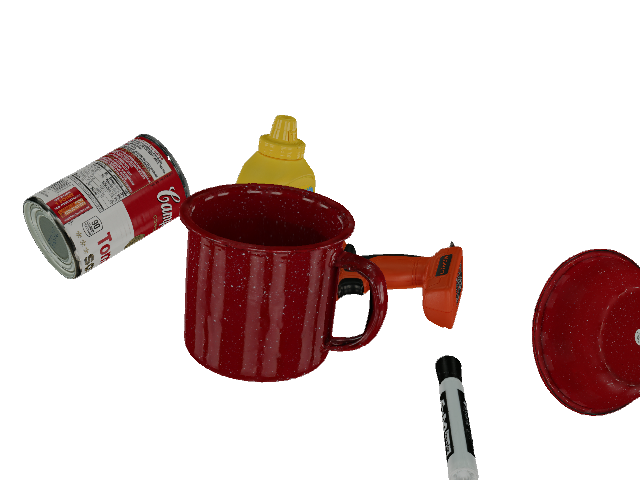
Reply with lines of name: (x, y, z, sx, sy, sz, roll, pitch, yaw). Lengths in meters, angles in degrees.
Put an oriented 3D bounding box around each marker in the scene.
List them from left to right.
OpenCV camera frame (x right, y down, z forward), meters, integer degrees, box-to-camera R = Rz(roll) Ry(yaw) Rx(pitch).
marker: (0.092, 0.119, 0.726, 0.020, 0.020, 0.121, 0, 32, 1)

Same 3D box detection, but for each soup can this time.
soup can: (-0.155, -0.025, 0.777, 0.102, 0.068, 0.069, -34, 18, -29)

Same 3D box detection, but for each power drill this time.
power drill: (0.053, 0.050, 1.140, 0.188, 0.057, 0.184, 5, 31, 15)

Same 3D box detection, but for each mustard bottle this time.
mustard bottle: (-0.045, -0.018, 0.960, 0.058, 0.192, 0.096, 21, 22, 30)

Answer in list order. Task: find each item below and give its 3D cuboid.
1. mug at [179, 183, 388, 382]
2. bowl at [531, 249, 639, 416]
mug: (-0.020, 0.025, 0.573, 0.117, 0.081, 0.093, 12, 24, 15)
bowl: (0.280, 0.089, 1.006, 0.161, 0.162, 0.055, 0, 0, -27)
